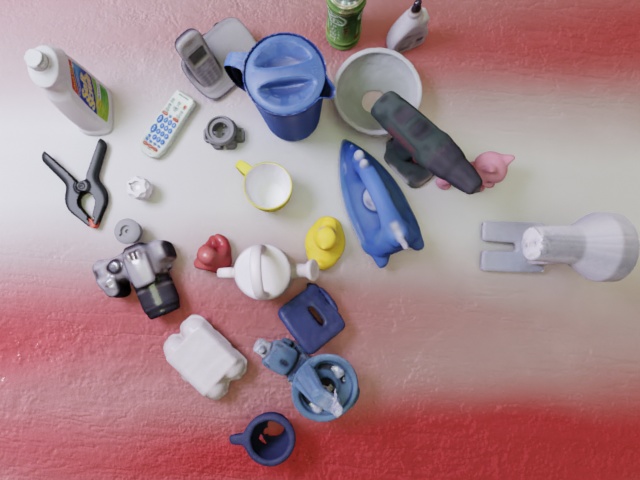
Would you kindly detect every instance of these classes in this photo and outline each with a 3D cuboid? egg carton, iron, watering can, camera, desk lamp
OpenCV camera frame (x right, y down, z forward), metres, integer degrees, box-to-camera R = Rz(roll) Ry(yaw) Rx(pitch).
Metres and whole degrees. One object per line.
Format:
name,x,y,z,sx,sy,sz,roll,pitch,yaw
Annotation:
egg carton,-0.213,0.218,1.062,0.150,0.069,0.107,42,87,2
iron,0.099,-0.083,1.047,0.118,0.141,0.258,-26,87,-2
watering can,-0.092,0.054,1.011,0.173,0.194,0.101,-24,87,-2
camera,-0.327,0.081,1.054,0.143,0.101,0.137,-23,87,-2
desk lamp,0.411,0.013,1.007,0.203,0.213,0.118,1,86,0

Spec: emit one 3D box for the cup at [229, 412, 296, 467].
cup,-0.101,0.353,1.041,0.117,0.095,0.092,-2,86,0

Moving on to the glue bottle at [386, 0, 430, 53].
glue bottle,0.168,-0.398,1.051,0.078,0.173,0.037,-21,86,-1

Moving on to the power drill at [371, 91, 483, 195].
power drill,0.181,-0.157,1.019,0.075,0.208,0.229,-44,87,-3

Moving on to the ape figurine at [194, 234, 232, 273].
ape figurine,-0.202,0.028,1.063,0.078,0.092,0.076,-30,87,-2

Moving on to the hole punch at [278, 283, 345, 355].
hole punch,-0.015,0.142,1.057,0.101,0.091,0.108,-38,87,-2

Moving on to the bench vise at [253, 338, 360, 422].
bench vise,-0.027,0.250,0.986,0.207,0.219,0.121,14,86,1

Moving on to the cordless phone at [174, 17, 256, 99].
cordless phone,-0.189,-0.349,1.040,0.094,0.185,0.147,43,87,3

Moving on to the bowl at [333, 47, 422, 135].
bowl,0.107,-0.274,1.092,0.167,0.074,0.167,0,86,0

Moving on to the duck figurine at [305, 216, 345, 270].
duck figurine,0.010,0.004,1.069,0.077,0.086,0.105,13,86,1

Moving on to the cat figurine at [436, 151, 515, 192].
cat figurine,0.289,-0.131,1.063,0.128,0.117,0.067,2,86,0
